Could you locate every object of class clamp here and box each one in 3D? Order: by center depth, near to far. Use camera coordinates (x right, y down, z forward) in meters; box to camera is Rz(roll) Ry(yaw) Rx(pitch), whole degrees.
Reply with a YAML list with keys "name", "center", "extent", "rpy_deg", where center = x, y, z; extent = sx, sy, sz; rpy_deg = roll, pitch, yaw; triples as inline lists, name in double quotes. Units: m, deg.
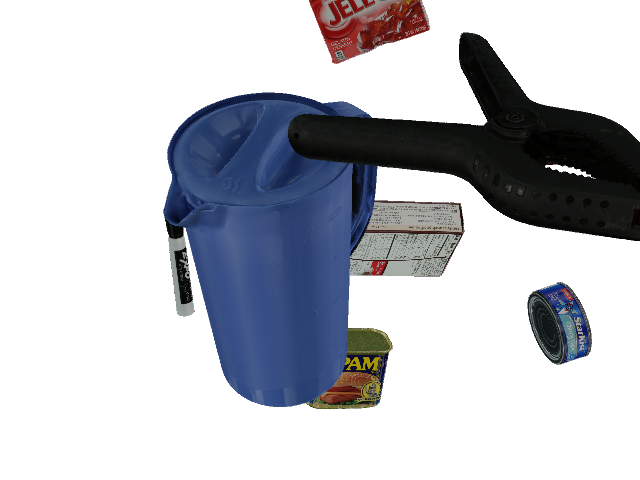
- name: "clamp"
  center: [0.096, -0.051, 0.592]
  extent: [0.164, 0.036, 0.210]
  rpy_deg: [-26, 43, -28]

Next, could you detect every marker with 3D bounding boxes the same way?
- name: "marker"
  center: [-0.147, 0.023, 1.117]
  extent: [0.020, 0.121, 0.020]
  rpy_deg: [-2, 27, 1]

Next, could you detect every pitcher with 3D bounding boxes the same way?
- name: "pitcher"
  center: [-0.028, 0.011, 0.837]
  extent: [0.149, 0.243, 0.145]
  rpy_deg: [-1, 43, 3]

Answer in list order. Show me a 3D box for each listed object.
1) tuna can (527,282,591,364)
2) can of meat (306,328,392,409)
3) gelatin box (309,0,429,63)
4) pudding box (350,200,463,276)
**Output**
- name: "tuna can"
  center: [0.259, 0.091, 1.165]
  extent: [0.033, 0.086, 0.086]
  rpy_deg: [-17, 3, -10]
- name: "can of meat"
  center: [0.030, 0.157, 1.301]
  extent: [0.102, 0.084, 0.057]
  rpy_deg: [2, 24, -15]
- name: "gelatin box"
  center: [0.039, -0.199, 0.902]
  extent: [0.089, 0.073, 0.030]
  rpy_deg: [-18, 26, 13]
- name: "pudding box"
  center: [0.072, -0.001, 1.023]
  extent: [0.113, 0.039, 0.090]
  rpy_deg: [0, -30, -10]
